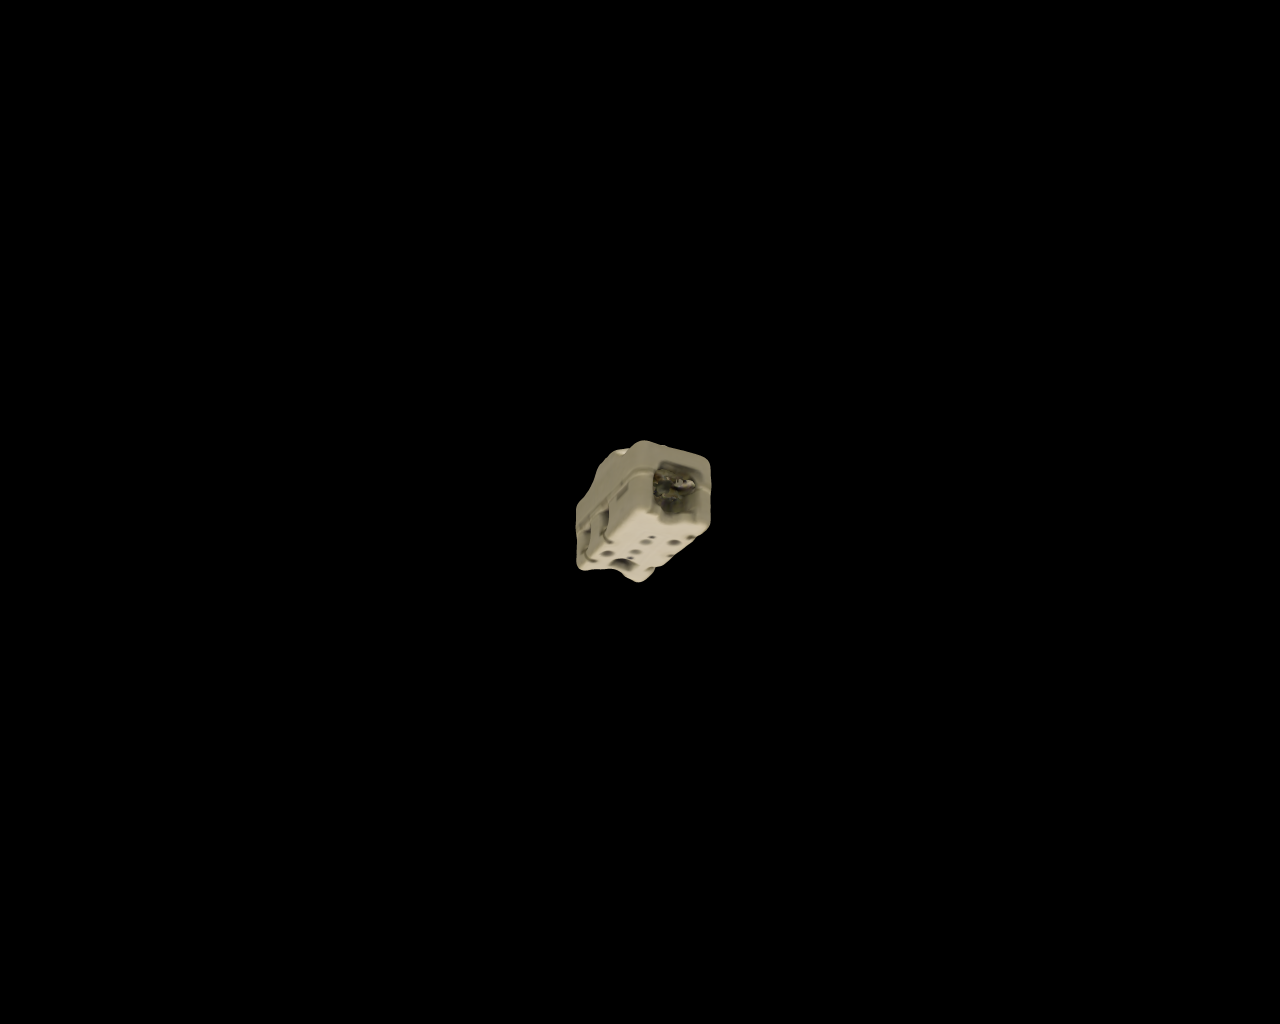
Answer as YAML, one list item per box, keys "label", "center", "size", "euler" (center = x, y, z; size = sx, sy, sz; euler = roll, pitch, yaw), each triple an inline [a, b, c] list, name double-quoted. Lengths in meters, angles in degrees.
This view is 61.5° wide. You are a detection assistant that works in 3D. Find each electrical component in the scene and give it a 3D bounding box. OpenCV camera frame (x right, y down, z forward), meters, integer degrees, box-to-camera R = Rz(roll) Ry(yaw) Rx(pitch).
- label: "electrical component"
  center: [0.001, -0.003, 0.650]
  size: [0.050, 0.056, 0.089]
  euler: [14, -32, -24]
